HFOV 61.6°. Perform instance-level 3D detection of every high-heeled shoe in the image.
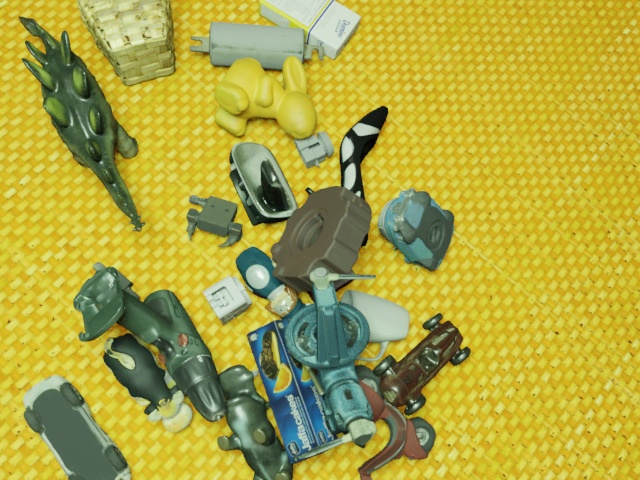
[{"bbox_3d":[0.085,-0.113,0.934,0.145,0.086,0.249,39,80,4],"label":"high-heeled shoe"}]

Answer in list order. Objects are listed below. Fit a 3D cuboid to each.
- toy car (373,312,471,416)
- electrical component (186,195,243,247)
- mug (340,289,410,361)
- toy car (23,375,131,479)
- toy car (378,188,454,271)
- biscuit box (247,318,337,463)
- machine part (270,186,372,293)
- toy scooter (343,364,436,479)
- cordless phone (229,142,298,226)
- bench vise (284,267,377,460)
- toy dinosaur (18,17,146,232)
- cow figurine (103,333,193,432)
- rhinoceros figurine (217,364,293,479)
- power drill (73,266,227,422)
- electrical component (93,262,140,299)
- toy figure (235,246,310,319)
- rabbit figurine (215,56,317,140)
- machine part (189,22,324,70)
[{"bbox_3d":[0.167,0.187,0.843,0.202,0.053,0.089,-30,76,-37],"label":"toy car"},{"bbox_3d":[-0.178,-0.031,0.902,0.102,0.045,0.078,13,45,-5],"label":"electrical component"},{"bbox_3d":[0.088,0.139,0.862,0.107,0.081,0.109,9,66,-13],"label":"mug"},{"bbox_3d":[-0.355,0.290,0.784,0.073,0.056,0.202,-36,82,-21],"label":"toy car"},{"bbox_3d":[0.150,-0.021,0.898,0.103,0.161,0.109,11,74,44],"label":"toy car"},{"bbox_3d":[-0.041,0.221,0.804,0.063,0.059,0.202,-29,73,24],"label":"biscuit box"},{"bbox_3d":[-0.002,-0.002,0.817,0.056,0.179,0.179,35,71,-29],"label":"machine part"},{"bbox_3d":[0.078,0.290,0.819,0.184,0.075,0.135,42,70,3],"label":"toy scooter"},{"bbox_3d":[-0.096,-0.107,0.858,0.089,0.184,0.146,-24,79,-8],"label":"cordless phone"},{"bbox_3d":[0.016,0.147,0.723,0.129,0.240,0.224,-7,38,-1],"label":"bench vise"},{"bbox_3d":[-0.372,-0.190,0.845,0.105,0.198,0.471,-32,78,-11],"label":"toy dinosaur"},{"bbox_3d":[-0.252,0.210,0.795,0.167,0.098,0.068,45,70,8],"label":"cow figurine"},{"bbox_3d":[-0.094,0.275,0.791,0.073,0.112,0.190,-25,91,16],"label":"rhinoceros figurine"},{"bbox_3d":[-0.228,0.134,0.743,0.086,0.207,0.232,-45,46,7],"label":"power drill"},{"bbox_3d":[-0.338,0.080,0.862,0.094,0.021,0.063,40,74,5],"label":"electrical component"},{"bbox_3d":[-0.076,0.081,0.873,0.154,0.064,0.058,49,39,10],"label":"toy figure"},{"bbox_3d":[-0.080,-0.238,0.939,0.173,0.121,0.162,26,57,5],"label":"rabbit figurine"},{"bbox_3d":[-0.114,-0.353,0.981,0.243,0.079,0.079,1,74,-5],"label":"machine part"}]
